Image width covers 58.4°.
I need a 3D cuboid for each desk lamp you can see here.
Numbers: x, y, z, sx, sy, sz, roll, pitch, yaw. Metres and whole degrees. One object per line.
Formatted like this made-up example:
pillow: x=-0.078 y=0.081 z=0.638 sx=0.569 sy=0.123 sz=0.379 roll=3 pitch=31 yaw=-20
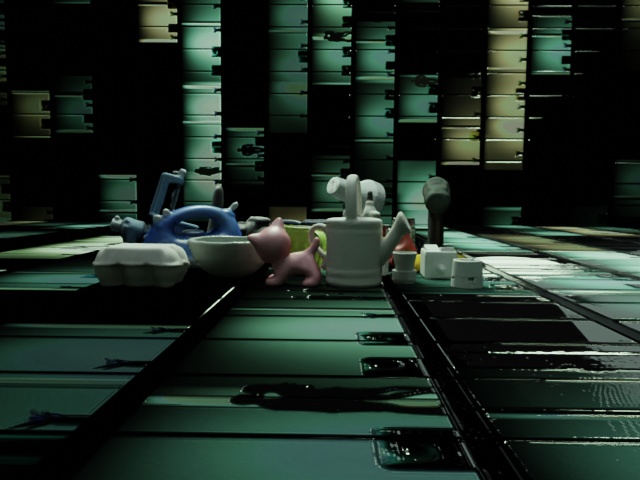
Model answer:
desk lamp: x=0.091 y=-0.079 z=1.710 sx=0.204 sy=0.213 sz=0.117 roll=-3 pitch=6 yaw=-38

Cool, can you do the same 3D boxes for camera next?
camera: x=-0.163 y=-0.010 z=1.506 sx=0.144 sy=0.101 sz=0.136 roll=-3 pitch=6 yaw=-39

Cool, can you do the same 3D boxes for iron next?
iron: x=-0.283 y=-0.012 z=1.252 sx=0.259 sy=0.141 sz=0.118 roll=-3 pitch=5 yaw=-35

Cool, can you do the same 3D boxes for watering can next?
watering can: x=0.068 y=-0.018 z=1.007 sx=0.173 sy=0.194 sz=0.101 roll=0 pitch=4 yaw=-9

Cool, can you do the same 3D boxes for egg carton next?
egg carton: x=-0.306 y=0.043 z=0.991 sx=0.150 sy=0.069 sz=0.107 roll=0 pitch=4 yaw=0

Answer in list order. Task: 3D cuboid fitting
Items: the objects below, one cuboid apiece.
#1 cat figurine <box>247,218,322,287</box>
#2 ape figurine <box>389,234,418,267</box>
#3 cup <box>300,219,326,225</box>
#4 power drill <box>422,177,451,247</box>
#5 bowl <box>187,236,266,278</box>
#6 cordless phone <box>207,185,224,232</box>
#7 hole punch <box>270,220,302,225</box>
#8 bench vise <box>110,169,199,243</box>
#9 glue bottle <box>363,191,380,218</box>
cat figurine: x=-0.060 y=0.020 z=0.998 sx=0.127 sy=0.118 sz=0.067 roll=1 pitch=4 yaw=2
ape figurine: x=0.180 y=0.015 z=1.275 sx=0.076 sy=0.092 sz=0.078 roll=2 pitch=5 yaw=21
cup: x=-0.010 y=-0.007 z=1.525 sx=0.117 sy=0.095 sz=0.092 roll=4 pitch=6 yaw=43
power drill: x=0.280 y=-0.052 z=1.390 sx=0.075 sy=0.208 sz=0.230 roll=1 pitch=4 yaw=8
bowl: x=-0.170 y=0.033 z=1.102 sx=0.167 sy=0.075 sz=0.167 roll=0 pitch=4 yaw=0
cordless phone: x=-0.294 y=-0.060 z=1.592 sx=0.094 sy=0.185 sz=0.147 roll=0 pitch=4 yaw=-10
hole punch: x=-0.084 y=-0.014 z=1.639 sx=0.108 sy=0.091 sz=0.101 roll=2 pitch=4 yaw=16
bench vise: x=-0.382 y=-0.061 z=1.362 sx=0.208 sy=0.220 sz=0.121 roll=-3 pitch=5 yaw=-37
glue bottle: x=0.142 y=-0.053 z=1.630 sx=0.077 sy=0.173 sz=0.037 roll=4 pitch=6 yaw=41
